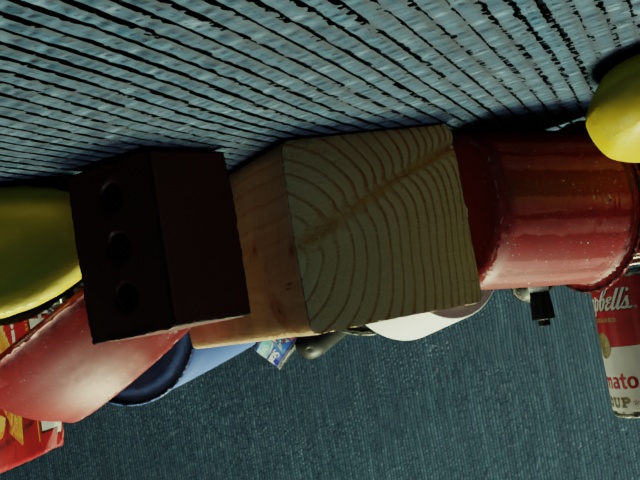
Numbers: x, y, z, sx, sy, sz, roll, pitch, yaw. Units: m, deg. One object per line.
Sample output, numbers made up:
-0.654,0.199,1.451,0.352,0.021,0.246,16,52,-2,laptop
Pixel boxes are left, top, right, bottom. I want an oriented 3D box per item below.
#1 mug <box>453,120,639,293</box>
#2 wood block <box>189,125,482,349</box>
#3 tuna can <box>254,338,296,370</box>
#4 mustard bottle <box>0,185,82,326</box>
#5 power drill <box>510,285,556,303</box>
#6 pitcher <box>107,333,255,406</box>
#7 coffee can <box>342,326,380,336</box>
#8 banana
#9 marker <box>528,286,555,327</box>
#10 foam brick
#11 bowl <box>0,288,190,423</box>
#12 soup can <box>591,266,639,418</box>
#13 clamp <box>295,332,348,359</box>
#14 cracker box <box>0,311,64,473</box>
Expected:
0.101,-0.022,0.565,0.081,0.093,0.117,-3,-150,-25,mug
-0.009,0.006,0.585,0.090,0.090,0.206,-8,176,-22,wood block
-0.027,0.081,1.028,0.086,0.034,0.086,-54,176,-6,tuna can
-0.167,0.015,0.559,0.096,0.058,0.192,-19,179,-14,mustard bottle
0.280,-0.007,1.000,0.188,0.057,0.184,-11,-157,35,power drill
-0.119,0.066,0.995,0.149,0.145,0.242,32,-168,14,pitcher
0.043,0.018,0.810,0.103,0.103,0.140,-10,176,11,coffee can
0.155,-0.055,0.468,0.070,0.037,0.197,-10,176,20,banana
0.171,0.010,0.861,0.020,0.121,0.020,-9,177,-1,marker
-0.071,0.002,0.472,0.053,0.078,0.051,-14,173,37,foam brick
-0.119,0.051,0.592,0.162,0.055,0.162,-39,-174,5,bowl
0.233,0.069,0.756,0.068,0.102,0.068,-9,177,-1,soup can
0.070,0.025,0.928,0.210,0.036,0.164,-27,-162,27,clamp
-0.276,0.104,0.861,0.072,0.164,0.213,-8,176,3,cracker box
